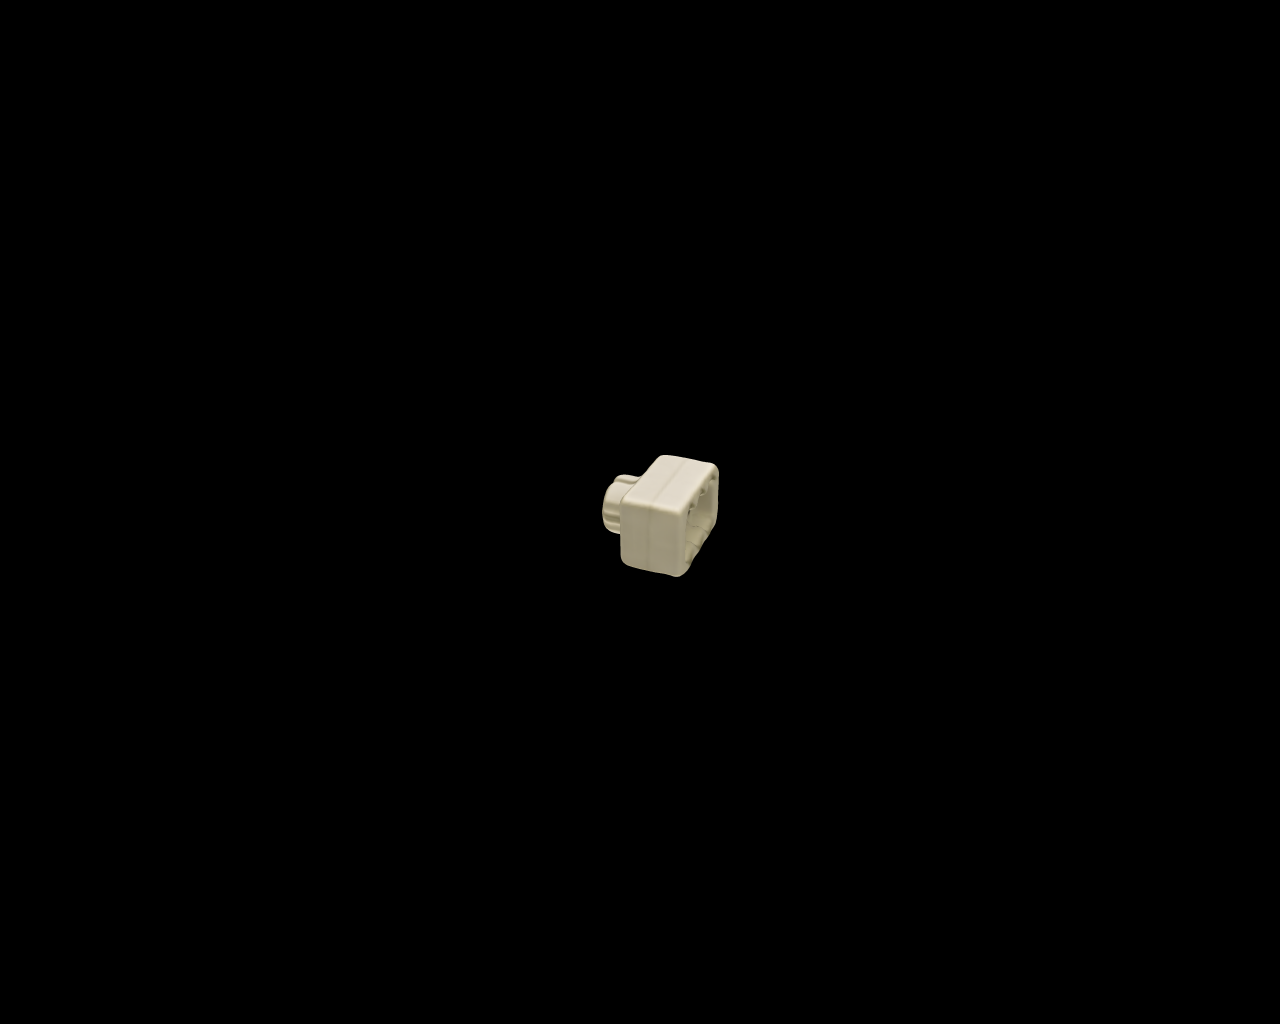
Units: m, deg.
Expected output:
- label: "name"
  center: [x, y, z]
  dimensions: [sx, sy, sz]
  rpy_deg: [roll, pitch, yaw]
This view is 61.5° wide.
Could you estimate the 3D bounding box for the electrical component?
- label: "electrical component"
  center: [0.001, -0.003, 0.650]
  dimensions: [0.077, 0.047, 0.066]
  rpy_deg: [12, 33, 19]
